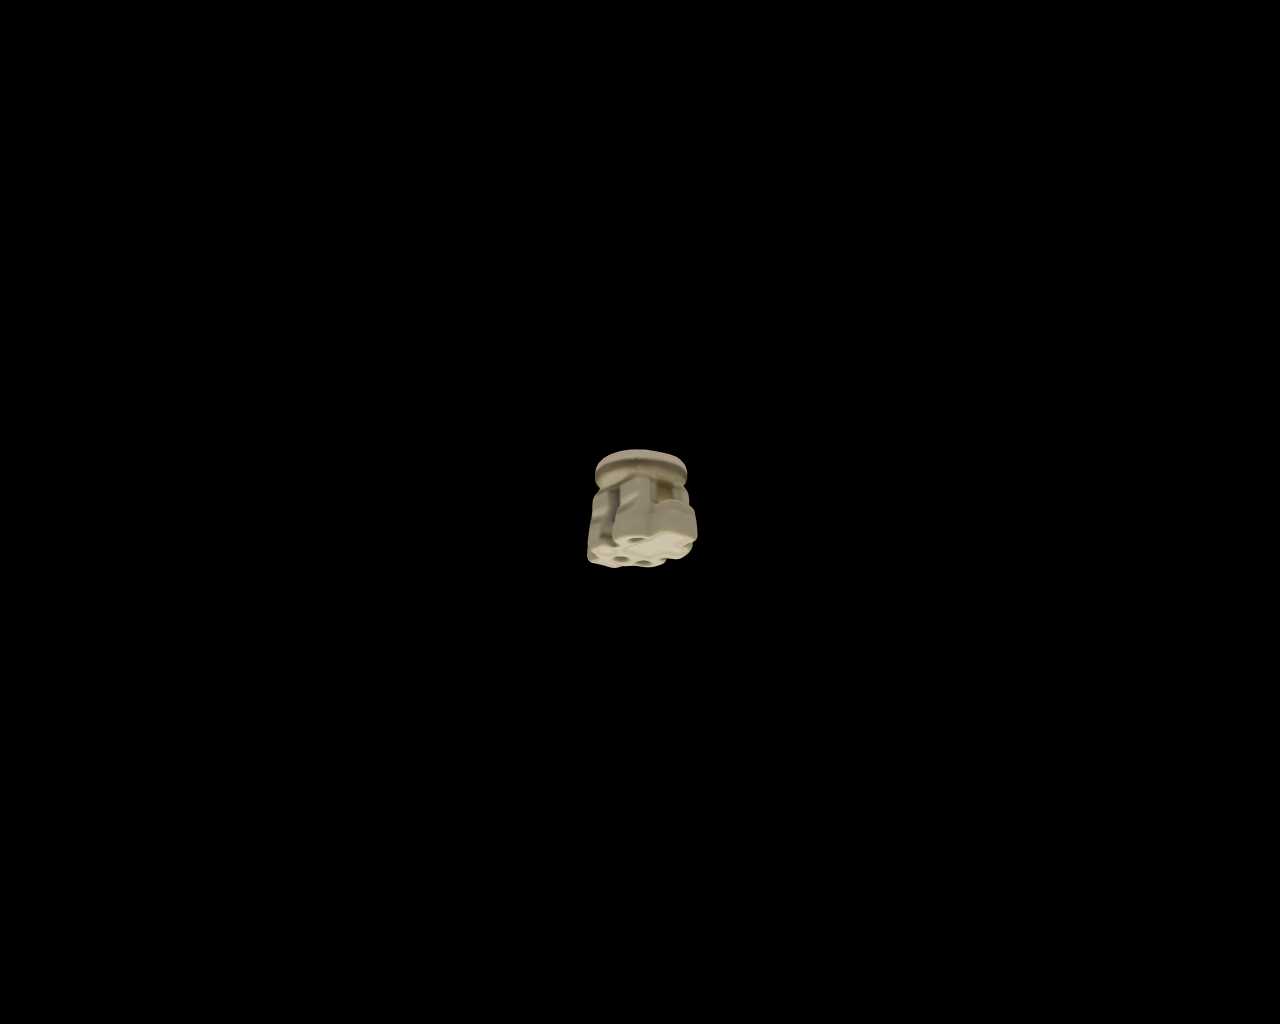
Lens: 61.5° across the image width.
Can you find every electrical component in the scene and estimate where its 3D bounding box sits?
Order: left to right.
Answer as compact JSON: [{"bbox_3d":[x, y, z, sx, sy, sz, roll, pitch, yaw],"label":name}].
[{"bbox_3d":[0.001,-0.003,0.650,0.058,0.057,0.078,17,-27,-37],"label":"electrical component"}]
